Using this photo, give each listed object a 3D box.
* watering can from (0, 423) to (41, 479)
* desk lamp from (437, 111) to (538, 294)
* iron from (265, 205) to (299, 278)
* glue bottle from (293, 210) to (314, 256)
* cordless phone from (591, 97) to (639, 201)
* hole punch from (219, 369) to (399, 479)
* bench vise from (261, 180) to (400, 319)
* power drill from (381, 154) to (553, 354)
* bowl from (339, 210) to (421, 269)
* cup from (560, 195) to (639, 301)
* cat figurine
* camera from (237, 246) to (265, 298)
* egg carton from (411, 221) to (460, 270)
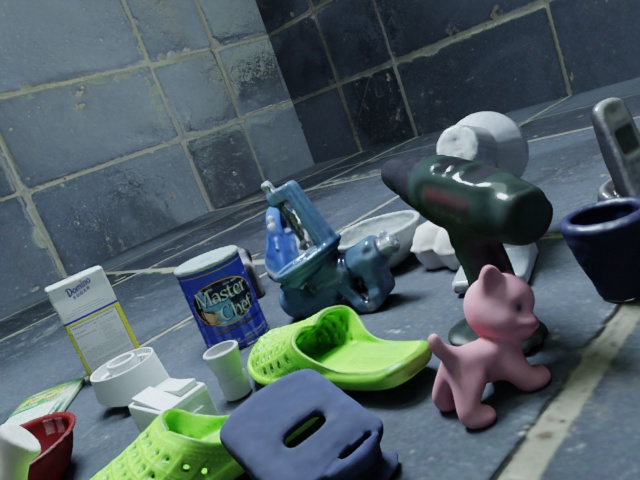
[{"bbox_3d":[-0.326,0.220,0.478,0.100,0.194,0.173,-7,18,46],"label":"watering can"},{"bbox_3d":[0.227,-0.065,0.786,0.117,0.214,0.204,-13,14,29],"label":"desk lamp"},{"bbox_3d":[-0.082,-0.010,1.227,0.118,0.141,0.258,-19,12,4],"label":"iron"},{"bbox_3d":[-0.027,-0.022,1.110,0.037,0.173,0.078,-13,14,29],"label":"glue bottle"},{"bbox_3d":[0.401,-0.095,0.702,0.148,0.185,0.094,-27,14,-28],"label":"cordless phone"},{"bbox_3d":[-0.008,0.163,0.455,0.109,0.091,0.100,-29,15,-35],"label":"hole punch"},{"bbox_3d":[0.009,0.000,0.842,0.207,0.220,0.121,-18,12,12],"label":"bench vise"},{"bbox_3d":[0.151,0.009,0.594,0.076,0.208,0.229,-25,13,-19],"label":"power drill"},{"bbox_3d":[0.102,0.012,0.988,0.167,0.075,0.167,-19,12,5],"label":"bowl"},{"bbox_3d":[0.318,0.008,0.600,0.118,0.095,0.091,-24,13,-16],"label":"cup"},{"bbox_3d":[0.146,0.080,0.505,0.128,0.118,0.067,-26,13,-24],"label":"cat figurine"},{"bbox_3d":[-0.194,0.076,1.125,0.137,0.101,0.143,-23,12,-13],"label":"camera"},{"bbox_3d":[0.220,-0.008,0.896,0.151,0.069,0.107,-28,14,-34],"label":"egg carton"}]
